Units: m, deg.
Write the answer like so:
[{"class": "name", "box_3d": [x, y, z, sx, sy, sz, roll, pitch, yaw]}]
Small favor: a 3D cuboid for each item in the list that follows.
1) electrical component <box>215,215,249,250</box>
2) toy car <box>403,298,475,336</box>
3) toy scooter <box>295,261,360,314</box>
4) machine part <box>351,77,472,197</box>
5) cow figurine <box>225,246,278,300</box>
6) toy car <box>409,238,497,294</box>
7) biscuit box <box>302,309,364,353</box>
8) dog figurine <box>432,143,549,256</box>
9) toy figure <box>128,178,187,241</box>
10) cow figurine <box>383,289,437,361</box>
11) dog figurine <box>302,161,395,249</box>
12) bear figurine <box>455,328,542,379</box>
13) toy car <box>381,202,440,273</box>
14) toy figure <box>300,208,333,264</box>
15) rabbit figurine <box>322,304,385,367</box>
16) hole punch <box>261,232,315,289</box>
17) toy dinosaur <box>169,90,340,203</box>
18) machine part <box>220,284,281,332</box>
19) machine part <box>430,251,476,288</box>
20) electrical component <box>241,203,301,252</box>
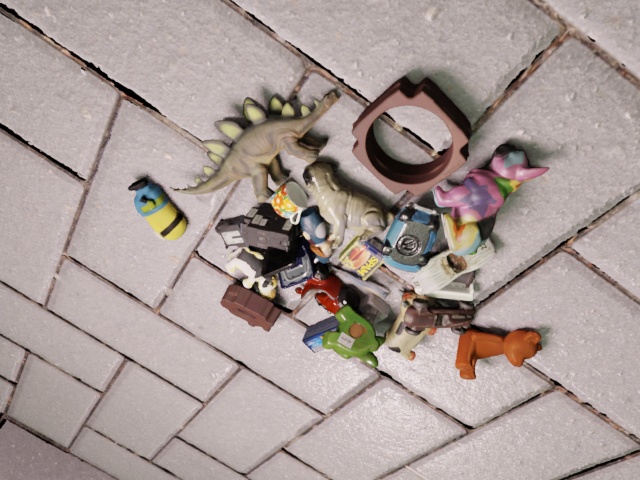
[{"class": "electrical component", "box_3d": [-0.201, -0.022, 1.369, 0.119, 0.048, 0.074, -11, 122, 26]}, {"class": "toy car", "box_3d": [0.294, 0.188, 1.298, 0.202, 0.053, 0.089, 6, 106, -23]}, {"class": "toy scooter", "box_3d": [0.009, 0.139, 1.405, 0.183, 0.075, 0.135, 45, 132, -16]}, {"class": "machine part", "box_3d": [0.180, -0.203, 1.066, 0.201, 0.087, 0.201, 41, 127, -15]}, {"class": "cow figurine", "box_3d": [-0.163, 0.084, 1.430, 0.098, 0.068, 0.167, -35, 111, 30]}, {"class": "toy car", "box_3d": [0.297, 0.053, 1.214, 0.202, 0.056, 0.073, -32, 95, 16]}, {"class": "biscuit box", "box_3d": [0.043, 0.248, 1.485, 0.203, 0.063, 0.059, -28, 114, 35]}, {"class": "dog figurine", "box_3d": [0.341, -0.082, 1.060, 0.219, 0.108, 0.191, -18, 85, 13]}, {"class": "toy figure", "box_3d": [-0.416, -0.076, 1.382, 0.089, 0.082, 0.180, -10, 120, 29]}, {"class": "cow figurine", "box_3d": [0.229, 0.205, 1.367, 0.127, 0.085, 0.194, 24, 117, -14]}, {"class": "dog figurine", "box_3d": [0.063, -0.096, 1.195, 0.172, 0.121, 0.190, -18, 105, -8]}, {"class": "bear figurine", "box_3d": [0.445, 0.282, 1.333, 0.196, 0.132, 0.120, 4, 152, 22]}, {"class": "toy car", "box_3d": [0.201, -0.017, 1.193, 0.109, 0.103, 0.161, 15, 116, -1]}, {"class": "toy figure", "box_3d": [-0.005, -0.003, 1.300, 0.064, 0.058, 0.154, -28, 120, -6]}, {"class": "rabbit figurine", "box_3d": [0.086, 0.251, 1.370, 0.159, 0.121, 0.170, 21, 158, -1]}, {"class": "hole punch", "box_3d": [-0.075, 0.052, 1.343, 0.142, 0.116, 0.092, -25, 133, 32]}, {"class": "toy dinosaur", "box_3d": [-0.149, -0.192, 1.186, 0.471, 0.105, 0.198, -34, 103, 27]}, {"class": "machine part", "box_3d": [-0.194, 0.188, 1.483, 0.179, 0.056, 0.179, 23, 157, 11]}, {"class": "machine part", "box_3d": [0.297, 0.073, 1.275, 0.139, 0.039, 0.084, 13, 122, 12]}, {"class": "electrical component", "box_3d": [-0.119, -0.033, 1.288, 0.134, 0.115, 0.058, 14, 126, 12]}]
